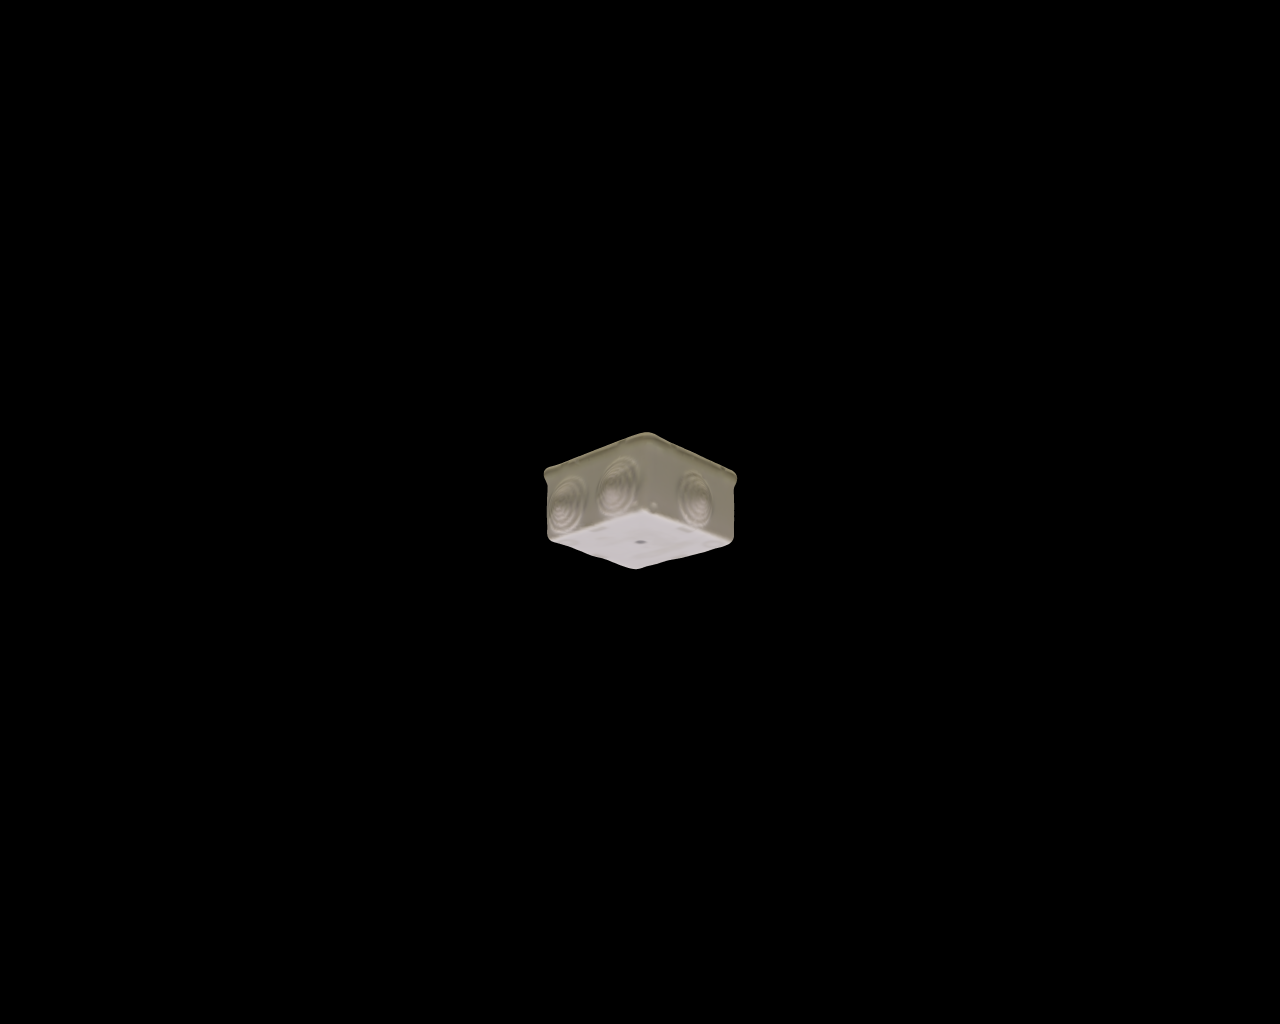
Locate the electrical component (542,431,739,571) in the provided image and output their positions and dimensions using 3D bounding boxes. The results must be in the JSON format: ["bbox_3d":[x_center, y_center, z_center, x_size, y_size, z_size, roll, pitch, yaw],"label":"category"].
[{"bbox_3d":[0.001,-0.003,0.650,0.099,0.048,0.100,-17,-27,38],"label":"electrical component"}]
